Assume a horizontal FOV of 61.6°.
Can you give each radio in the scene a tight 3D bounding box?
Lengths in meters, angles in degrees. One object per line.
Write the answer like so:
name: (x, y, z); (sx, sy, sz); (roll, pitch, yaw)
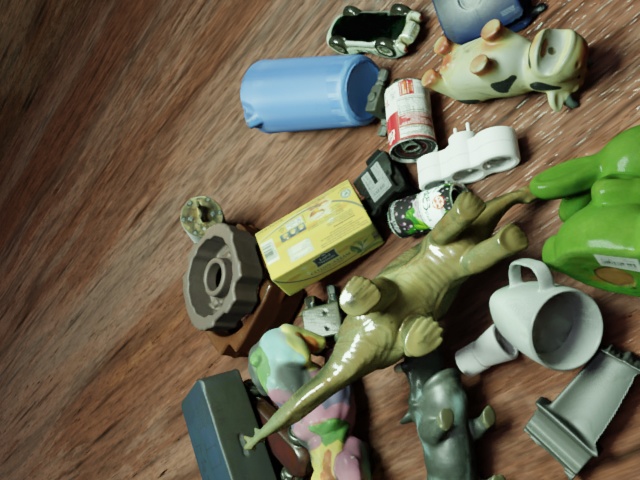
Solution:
radio: (-0.145, 0.337, 0.855); (0.131, 0.073, 0.230); (-49, 56, 47)

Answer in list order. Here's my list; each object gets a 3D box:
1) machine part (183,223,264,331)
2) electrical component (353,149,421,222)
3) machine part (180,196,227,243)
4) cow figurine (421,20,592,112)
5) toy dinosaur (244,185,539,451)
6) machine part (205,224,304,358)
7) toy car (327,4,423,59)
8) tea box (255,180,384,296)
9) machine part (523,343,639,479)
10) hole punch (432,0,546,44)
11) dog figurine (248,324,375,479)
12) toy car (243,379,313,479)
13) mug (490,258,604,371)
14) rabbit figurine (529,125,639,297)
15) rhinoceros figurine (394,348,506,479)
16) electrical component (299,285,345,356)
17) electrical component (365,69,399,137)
machine part: (-0.164, 0.064, 0.896); (0.179, 0.056, 0.179); (-16, 68, 44)
electrical component: (0.093, -0.094, 0.805); (0.075, 0.047, 0.119); (-42, 52, 29)
machine part: (-0.216, -0.025, 1.028); (0.243, 0.079, 0.079); (117, 159, -77)
cow figurine: (0.233, -0.206, 0.652); (0.195, 0.127, 0.085); (13, 86, 62)
toy dinosaur: (0.084, 0.086, 0.619); (0.471, 0.198, 0.105); (-38, 78, -7)
machine part: (-0.128, 0.090, 0.954); (0.201, 0.087, 0.201); (42, 110, 46)
toy car: (0.086, -0.341, 0.885); (0.202, 0.056, 0.073); (25, 91, 47)
tea box: (-0.002, -0.002, 0.814); (0.170, 0.068, 0.098); (-28, 54, 7)
machine part: (0.268, 0.165, 0.542); (0.138, 0.039, 0.084); (-59, 38, 17)
hole punch: (0.214, -0.325, 0.720); (0.142, 0.092, 0.116); (-17, 69, 39)
dog figurine: (-0.009, 0.241, 0.718); (0.108, 0.191, 0.219); (-40, 36, 24)
toy car: (-0.072, 0.297, 0.852); (0.202, 0.053, 0.089); (27, 118, 49)
mug: (0.222, 0.072, 0.565); (0.109, 0.081, 0.107); (65, 170, -9)
rabbit figurine: (0.304, -0.037, 0.536); (0.159, 0.121, 0.170); (3, 61, 54)
rhinoceros figurine: (0.145, 0.215, 0.626); (0.112, 0.073, 0.190); (136, 125, -64)
electrical component: (0.003, 0.129, 0.835); (0.078, 0.045, 0.102); (-21, 62, 10)
electrical component: (0.098, -0.207, 0.821); (0.021, 0.063, 0.094); (19, 93, 48)
